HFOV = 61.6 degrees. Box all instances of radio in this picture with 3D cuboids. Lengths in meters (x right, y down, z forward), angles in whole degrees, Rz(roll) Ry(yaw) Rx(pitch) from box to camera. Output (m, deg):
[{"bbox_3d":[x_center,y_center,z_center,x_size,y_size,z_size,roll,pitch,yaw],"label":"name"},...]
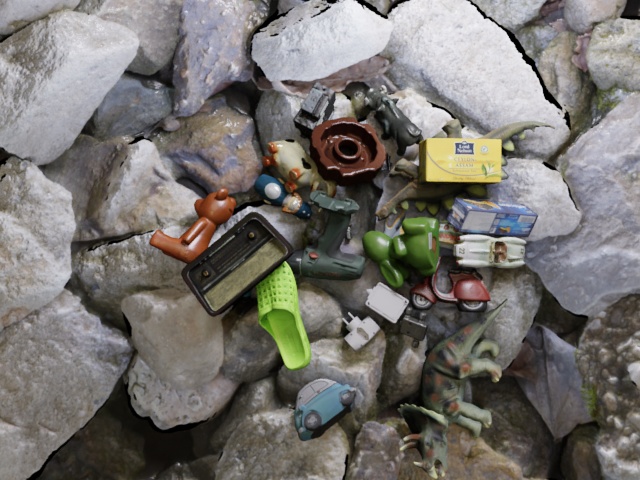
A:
[{"bbox_3d":[-0.182,0.049,1.186,0.229,0.073,0.131,-39,86,0],"label":"radio"}]

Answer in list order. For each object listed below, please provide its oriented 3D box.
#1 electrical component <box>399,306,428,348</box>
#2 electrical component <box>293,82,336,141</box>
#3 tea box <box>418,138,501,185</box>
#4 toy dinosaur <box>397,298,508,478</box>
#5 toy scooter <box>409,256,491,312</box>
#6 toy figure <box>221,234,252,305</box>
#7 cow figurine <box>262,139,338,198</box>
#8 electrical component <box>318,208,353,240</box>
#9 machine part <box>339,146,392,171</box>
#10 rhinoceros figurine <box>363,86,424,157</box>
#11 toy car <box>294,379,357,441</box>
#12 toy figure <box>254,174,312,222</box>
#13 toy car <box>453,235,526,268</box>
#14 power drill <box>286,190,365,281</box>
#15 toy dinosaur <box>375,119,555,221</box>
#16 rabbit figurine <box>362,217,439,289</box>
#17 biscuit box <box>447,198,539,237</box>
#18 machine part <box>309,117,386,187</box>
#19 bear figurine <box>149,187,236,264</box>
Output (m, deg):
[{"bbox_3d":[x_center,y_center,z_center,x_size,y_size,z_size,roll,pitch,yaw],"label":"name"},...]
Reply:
[{"bbox_3d":[0.214,0.202,1.240,0.063,0.021,0.093,17,115,22],"label":"electrical component"},{"bbox_3d":[-0.010,-0.308,1.290,0.058,0.134,0.115,26,82,8],"label":"electrical component"},{"bbox_3d":[0.308,-0.172,1.188,0.170,0.068,0.098,-1,92,-4],"label":"tea box"},{"bbox_3d":[0.289,0.308,1.193,0.192,0.131,0.404,14,76,4],"label":"toy dinosaur"},{"bbox_3d":[0.301,0.098,1.242,0.184,0.075,0.135,3,80,8],"label":"toy scooter"},{"bbox_3d":[-0.195,0.061,1.269,0.082,0.089,0.180,-6,89,-3],"label":"toy figure"},{"bbox_3d":[-0.033,-0.166,1.288,0.127,0.085,0.195,-28,64,-34],"label":"cow figurine"},{"bbox_3d":[0.036,-0.049,1.291,0.078,0.045,0.102,-5,81,3],"label":"electrical component"},{"bbox_3d":[0.108,-0.195,1.315,0.139,0.039,0.084,7,76,5],"label":"machine part"},{"bbox_3d":[0.171,-0.288,1.287,0.073,0.112,0.190,-34,61,2],"label":"rhinoceros figurine"},{"bbox_3d":[0.000,0.365,1.201,0.162,0.109,0.103,-36,63,-12],"label":"toy car"},{"bbox_3d":[-0.087,-0.099,1.301,0.154,0.058,0.064,34,123,6],"label":"toy figure"},{"bbox_3d":[0.388,0.027,1.223,0.202,0.056,0.073,2,91,-27],"label":"toy car"},{"bbox_3d":[-0.003,-0.004,1.232,0.232,0.086,0.207,14,110,9],"label":"power drill"},{"bbox_3d":[0.333,-0.177,1.273,0.471,0.105,0.198,-37,90,1],"label":"toy dinosaur"},{"bbox_3d":[0.183,0.023,1.235,0.170,0.121,0.159,-1,104,28],"label":"rabbit figurine"},{"bbox_3d":[0.394,-0.051,1.221,0.203,0.063,0.059,3,119,-23],"label":"biscuit box"},{"bbox_3d":[0.062,-0.204,1.249,0.179,0.056,0.179,5,61,-9],"label":"machine part"},{"bbox_3d":[-0.291,-0.041,1.270,0.132,0.120,0.196,22,81,9],"label":"bear figurine"}]
